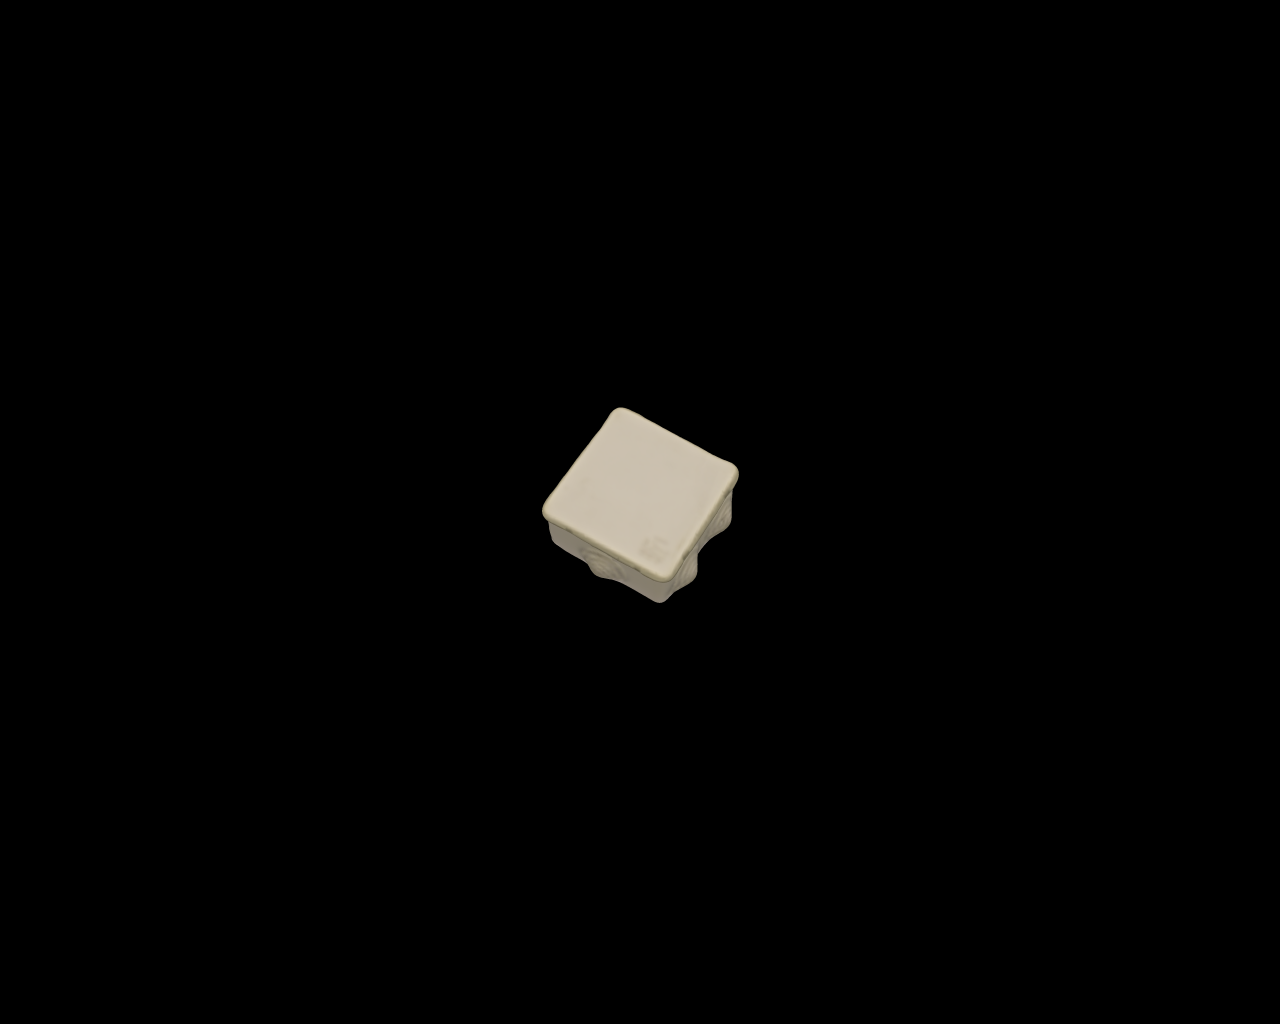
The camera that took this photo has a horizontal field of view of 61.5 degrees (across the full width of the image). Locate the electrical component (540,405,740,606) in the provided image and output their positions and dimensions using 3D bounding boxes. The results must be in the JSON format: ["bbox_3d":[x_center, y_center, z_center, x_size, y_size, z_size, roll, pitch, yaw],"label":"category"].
[{"bbox_3d":[0.001,-0.003,0.650,0.100,0.100,0.048,29,-24,14],"label":"electrical component"}]
